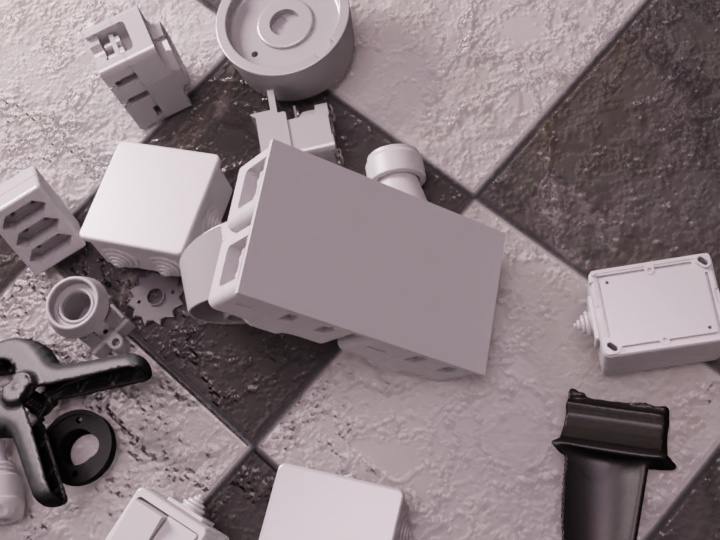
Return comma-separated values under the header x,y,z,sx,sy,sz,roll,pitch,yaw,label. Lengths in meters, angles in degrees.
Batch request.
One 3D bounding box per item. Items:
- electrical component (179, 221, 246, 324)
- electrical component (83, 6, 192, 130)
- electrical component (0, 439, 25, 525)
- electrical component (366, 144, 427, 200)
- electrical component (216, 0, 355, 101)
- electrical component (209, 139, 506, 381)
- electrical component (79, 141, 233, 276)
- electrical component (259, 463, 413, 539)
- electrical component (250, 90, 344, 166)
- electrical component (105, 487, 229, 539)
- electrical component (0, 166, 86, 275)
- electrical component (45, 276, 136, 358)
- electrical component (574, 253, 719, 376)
x,y,z,sx,sy,sz,roll,pitch,yaw,label
-0.080,0.003,0.778,0.099,0.099,0.064,-9,74,8,electrical component
-0.174,-0.163,0.864,0.056,0.089,0.050,-26,66,0,electrical component
-0.265,0.155,0.789,0.035,0.035,0.061,-14,65,5,electrical component
0.029,-0.061,0.810,0.045,0.045,0.055,-11,67,7,electrical component
-0.056,-0.188,0.867,0.108,0.060,0.108,-4,68,10,electrical component
0.000,0.000,0.733,0.186,0.060,0.105,20,69,-24,electrical component
-0.155,-0.046,0.833,0.100,0.048,0.099,10,65,17,electrical component
-0.019,0.185,0.721,0.100,0.048,0.099,10,71,15,electrical component
-0.048,-0.099,0.842,0.064,0.042,0.081,-12,68,2,electrical component
-0.138,0.194,0.734,0.062,0.061,0.096,28,77,20,electrical component
-0.261,-0.048,0.855,0.047,0.065,0.076,-32,38,-3,electrical component
-0.206,0.033,0.813,0.048,0.055,0.066,-45,68,-8,electrical component
0.194,0.034,0.731,0.096,0.061,0.061,-9,68,8,electrical component
